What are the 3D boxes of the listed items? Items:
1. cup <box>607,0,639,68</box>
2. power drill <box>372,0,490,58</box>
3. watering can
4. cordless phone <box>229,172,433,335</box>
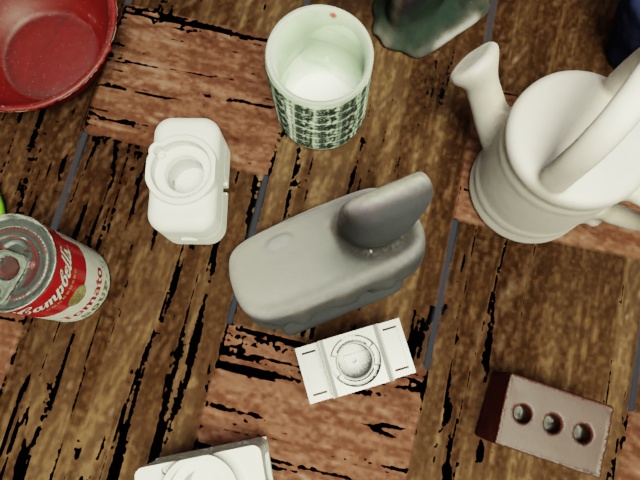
[{"bbox_3d":[0.277,-0.165,0.471,0.091,0.095,0.118,22,79,6],"label":"cup"},{"bbox_3d":[0.104,-0.240,0.432,0.230,0.208,0.075,-36,79,-6],"label":"power drill"},{"bbox_3d":[0.168,-0.068,0.401,0.172,0.194,0.101,17,78,5],"label":"watering can"},{"bbox_3d":[0.004,0.001,0.392,0.147,0.185,0.094,-26,78,-4],"label":"cordless phone"}]
